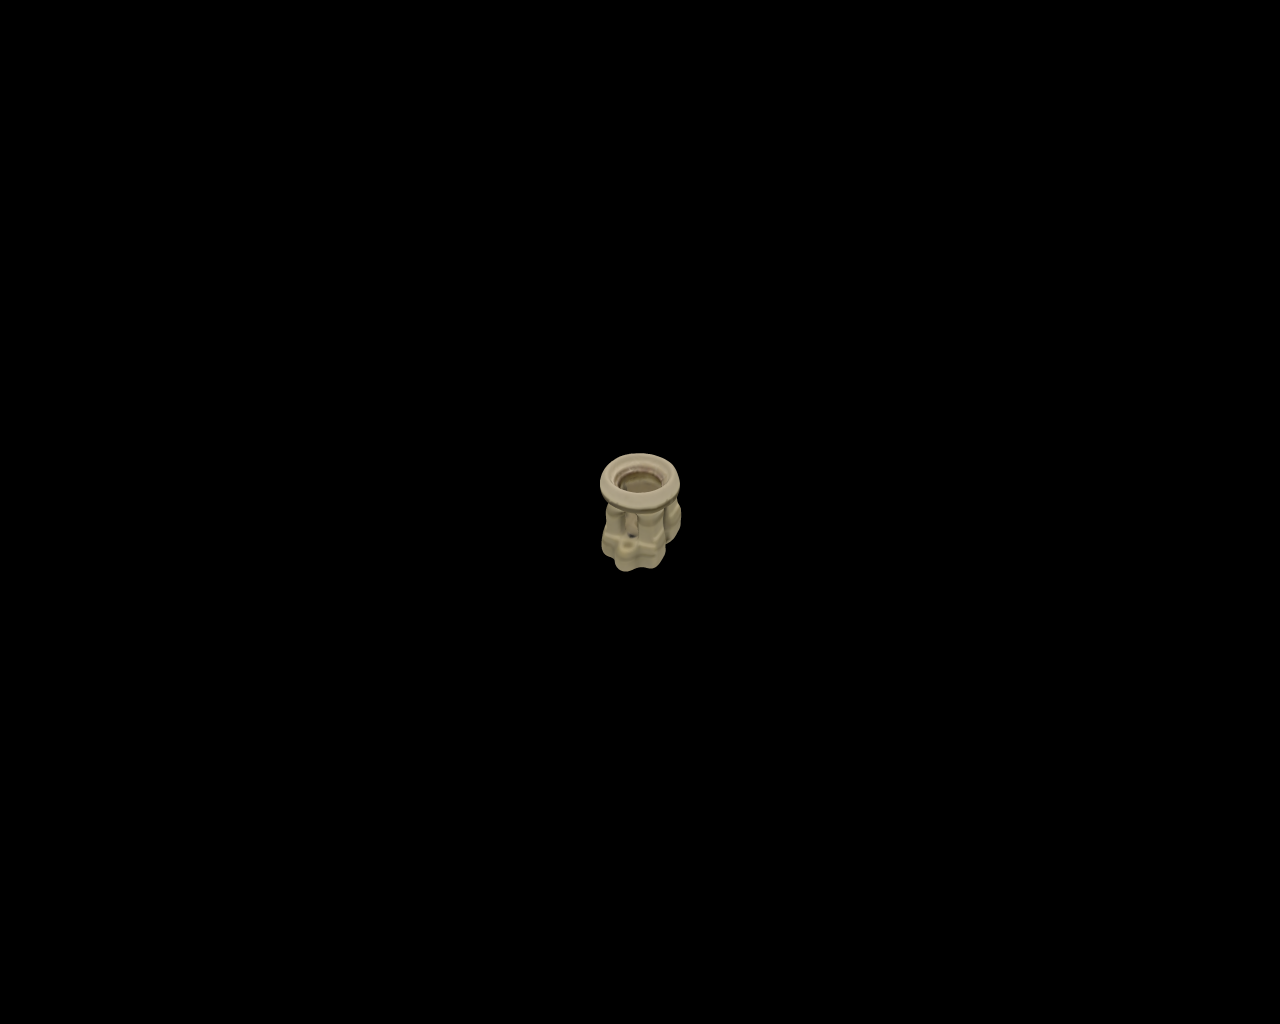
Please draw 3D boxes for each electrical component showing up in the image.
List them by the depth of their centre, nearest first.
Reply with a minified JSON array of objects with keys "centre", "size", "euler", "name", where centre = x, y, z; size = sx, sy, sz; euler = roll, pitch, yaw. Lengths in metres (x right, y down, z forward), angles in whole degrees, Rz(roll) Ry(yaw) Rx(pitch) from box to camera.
[{"centre":[0.001,-0.003,0.650],"size":[0.048,0.055,0.066],"euler":[14,42,16],"name":"electrical component"}]
